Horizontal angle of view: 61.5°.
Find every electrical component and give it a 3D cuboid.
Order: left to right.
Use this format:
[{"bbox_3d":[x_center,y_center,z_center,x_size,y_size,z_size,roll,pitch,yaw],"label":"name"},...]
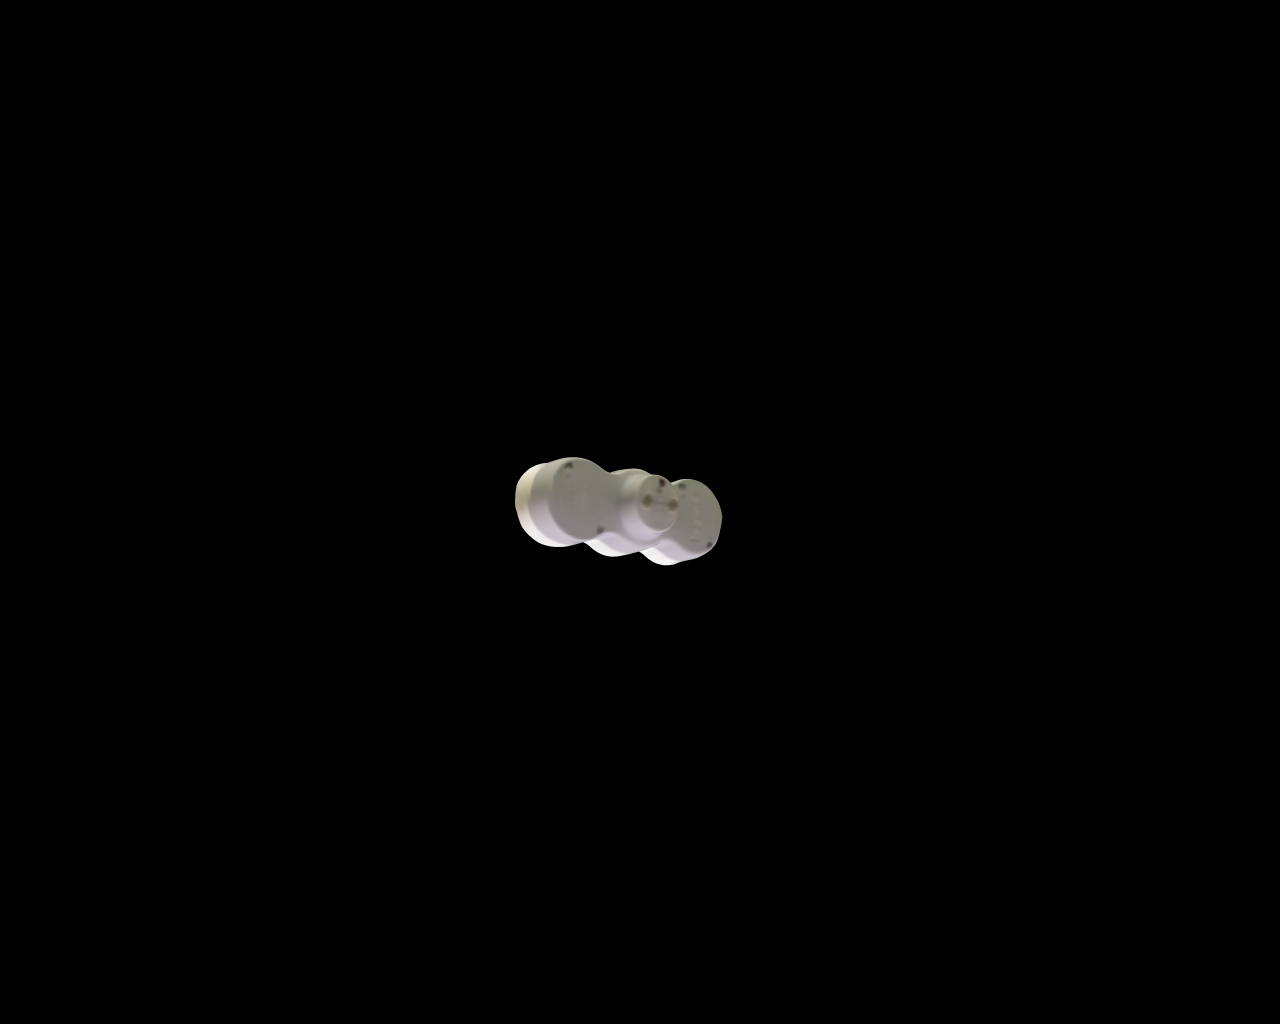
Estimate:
[{"bbox_3d":[0.001,-0.003,0.650,0.138,0.052,0.073,11,-17,-37],"label":"electrical component"}]
